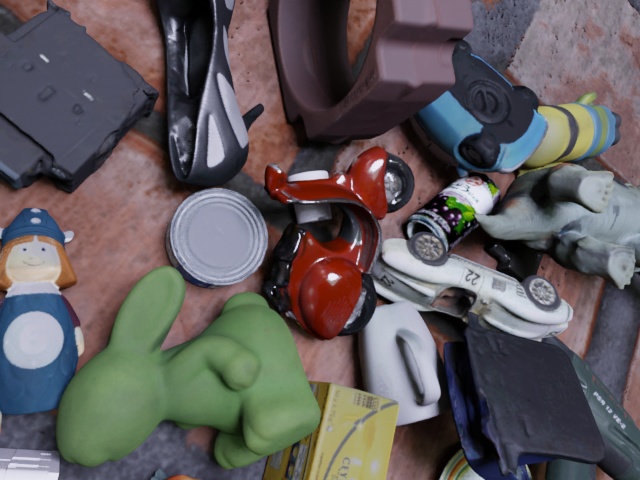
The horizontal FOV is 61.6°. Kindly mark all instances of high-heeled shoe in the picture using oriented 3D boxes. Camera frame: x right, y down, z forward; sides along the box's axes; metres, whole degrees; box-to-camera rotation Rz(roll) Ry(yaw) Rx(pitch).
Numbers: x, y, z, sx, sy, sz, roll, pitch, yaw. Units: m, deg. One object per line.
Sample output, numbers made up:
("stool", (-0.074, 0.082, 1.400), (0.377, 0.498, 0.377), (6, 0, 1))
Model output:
("high-heeled shoe", (-0.123, -0.170, 0.453), (0.145, 0.086, 0.248), (-52, 122, -47))

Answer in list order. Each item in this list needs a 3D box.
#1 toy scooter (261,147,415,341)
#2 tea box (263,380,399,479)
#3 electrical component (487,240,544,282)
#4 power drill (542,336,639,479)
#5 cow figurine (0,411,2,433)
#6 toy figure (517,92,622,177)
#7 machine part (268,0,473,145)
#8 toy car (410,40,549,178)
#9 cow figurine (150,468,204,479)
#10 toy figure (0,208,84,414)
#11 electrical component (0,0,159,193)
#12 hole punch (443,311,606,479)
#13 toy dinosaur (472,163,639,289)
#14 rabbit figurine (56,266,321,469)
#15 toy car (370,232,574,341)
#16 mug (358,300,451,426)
("toy scooter", (-0.001, -0.001, 0.468), (0.135, 0.075, 0.183), (14, 100, -32))
("tea box", (-0.002, 0.205, 0.439), (0.068, 0.098, 0.169), (21, 72, -20))
("electrical component", (0.240, 0.019, 0.636), (0.094, 0.021, 0.063), (37, 65, -13))
("power drill", (0.236, 0.202, 0.551), (0.232, 0.086, 0.207), (42, 44, -5))
("cow figurine", (-0.280, 0.086, 0.335), (0.167, 0.068, 0.098), (5, 54, -8))
("toy figure", (0.302, -0.134, 0.662), (0.180, 0.089, 0.082), (-10, 76, -24))
("machine part", (0.035, -0.203, 0.488), (0.087, 0.201, 0.201), (-7, 81, -30))
("toy car", (0.150, -0.131, 0.581), (0.162, 0.103, 0.109), (41, 66, 3))
("cow figurine", (-0.117, 0.255, 0.379), (0.127, 0.085, 0.195), (45, 73, 3))
("toy figure", (-0.211, 0.047, 0.399), (0.064, 0.058, 0.154), (11, 70, -56))
("electrical component", (-0.216, -0.106, 0.429), (0.115, 0.058, 0.134), (39, 65, -11))
("hole punch", (0.155, 0.145, 0.460), (0.116, 0.092, 0.142), (18, 46, -18))
("toy dinosaur", (0.280, -0.023, 0.578), (0.405, 0.192, 0.131), (10, 92, -22))
("rabbit figurine", (-0.105, 0.100, 0.400), (0.170, 0.121, 0.159), (-7, 75, -29))
("toy car", (0.146, 0.053, 0.531), (0.202, 0.073, 0.056), (22, 54, 0))
("mug", (0.074, 0.110, 0.496), (0.081, 0.109, 0.107), (-15, 75, -7))
